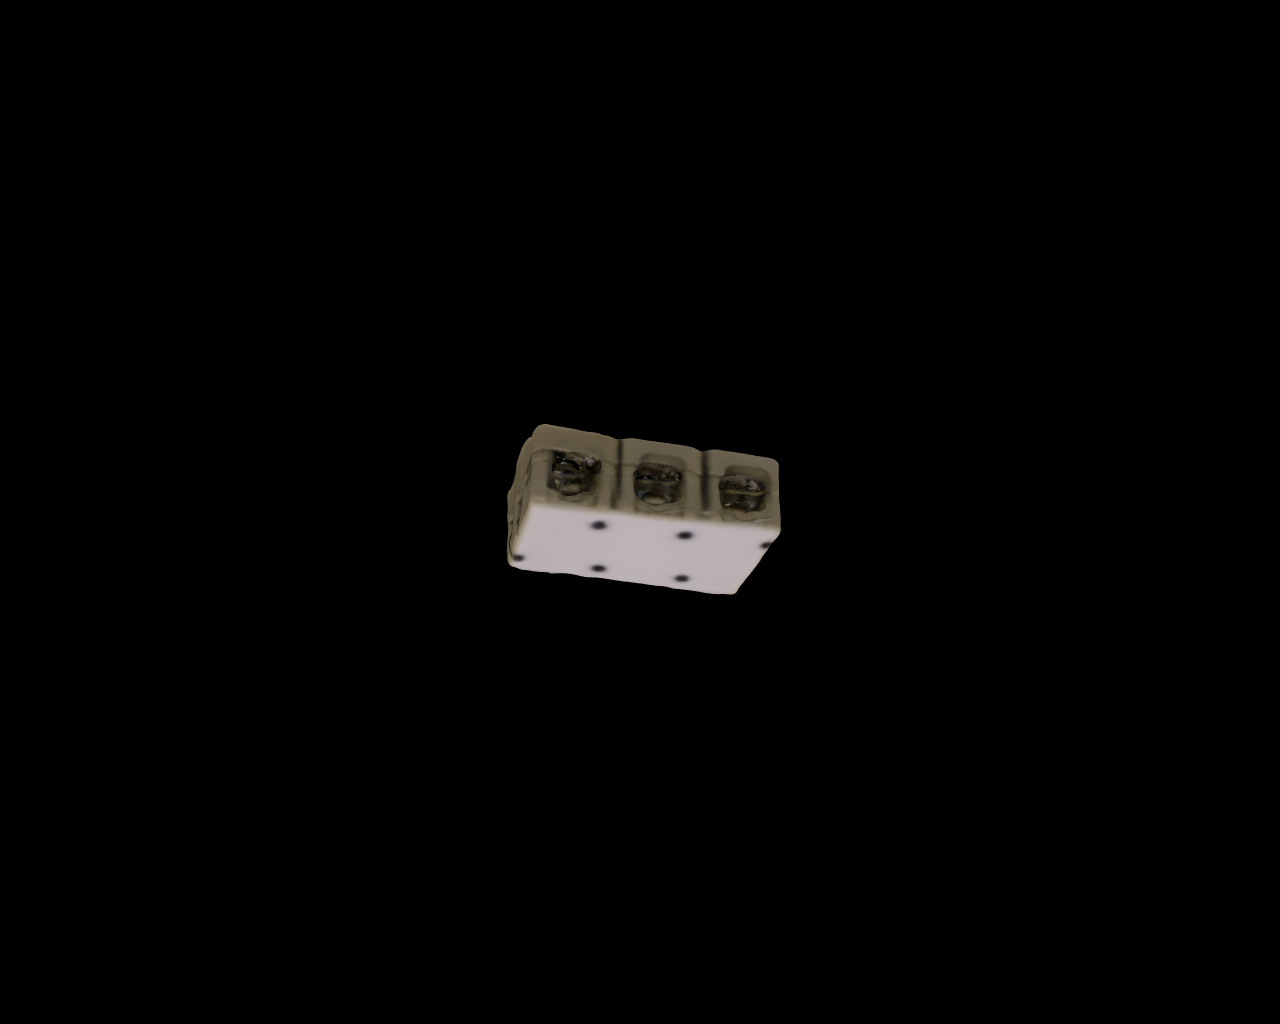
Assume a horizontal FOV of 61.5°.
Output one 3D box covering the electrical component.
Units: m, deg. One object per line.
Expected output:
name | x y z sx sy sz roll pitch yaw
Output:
electrical component | 0.001 -0.003 0.650 0.150 0.062 0.089 8 -32 -14
